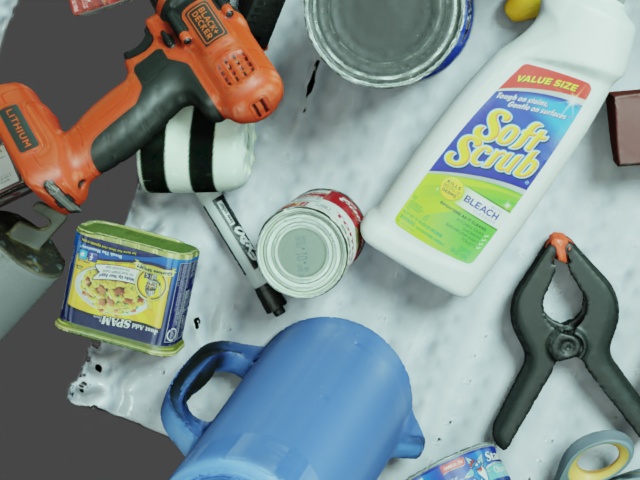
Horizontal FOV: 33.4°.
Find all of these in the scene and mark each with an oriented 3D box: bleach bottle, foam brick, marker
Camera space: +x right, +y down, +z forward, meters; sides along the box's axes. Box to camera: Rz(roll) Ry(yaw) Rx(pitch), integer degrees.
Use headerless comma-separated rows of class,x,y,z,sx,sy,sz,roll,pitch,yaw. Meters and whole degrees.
bleach bottle,0.133,-0.086,0.754,0.102,0.068,0.251,31,110,1
foam brick,0.245,-0.081,0.752,0.078,0.053,0.051,-4,100,12
marker,-0.062,0.007,0.844,0.020,0.020,0.121,-29,94,14

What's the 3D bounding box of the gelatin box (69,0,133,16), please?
gelatin box,-0.165,-0.225,0.816,0.073,0.030,0.089,-15,97,13

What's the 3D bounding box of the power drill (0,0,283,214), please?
power drill,-0.140,-0.120,0.747,0.187,0.057,0.184,-34,63,1

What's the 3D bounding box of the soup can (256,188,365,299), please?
soup can,-0.005,0.001,0.790,0.068,0.102,0.068,2,100,9

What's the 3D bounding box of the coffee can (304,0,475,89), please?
coffee can,0.052,-0.157,0.730,0.103,0.140,0.103,2,100,10

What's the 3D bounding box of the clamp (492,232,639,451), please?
clamp,0.195,0.081,0.800,0.120,0.039,0.171,2,105,1

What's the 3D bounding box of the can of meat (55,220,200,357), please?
can of meat,-0.151,0.037,0.848,0.102,0.057,0.084,14,100,7

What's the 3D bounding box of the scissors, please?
scissors,0.167,0.198,0.825,0.202,0.016,0.096,-15,120,13

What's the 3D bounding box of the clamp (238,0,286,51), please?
clamp,-0.029,-0.239,0.756,0.036,0.164,0.210,8,126,-14

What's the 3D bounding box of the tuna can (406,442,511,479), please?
tuna can,0.101,0.188,0.809,0.086,0.086,0.034,-32,66,14

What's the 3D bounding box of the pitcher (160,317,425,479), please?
pitcher,-0.031,0.148,0.749,0.149,0.242,0.145,-19,98,20

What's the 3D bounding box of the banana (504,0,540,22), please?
banana,0.230,-0.186,0.744,0.198,0.037,0.069,3,100,10

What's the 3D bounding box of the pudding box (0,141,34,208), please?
pudding box,-0.265,-0.042,0.838,0.113,0.090,0.039,-26,94,14
